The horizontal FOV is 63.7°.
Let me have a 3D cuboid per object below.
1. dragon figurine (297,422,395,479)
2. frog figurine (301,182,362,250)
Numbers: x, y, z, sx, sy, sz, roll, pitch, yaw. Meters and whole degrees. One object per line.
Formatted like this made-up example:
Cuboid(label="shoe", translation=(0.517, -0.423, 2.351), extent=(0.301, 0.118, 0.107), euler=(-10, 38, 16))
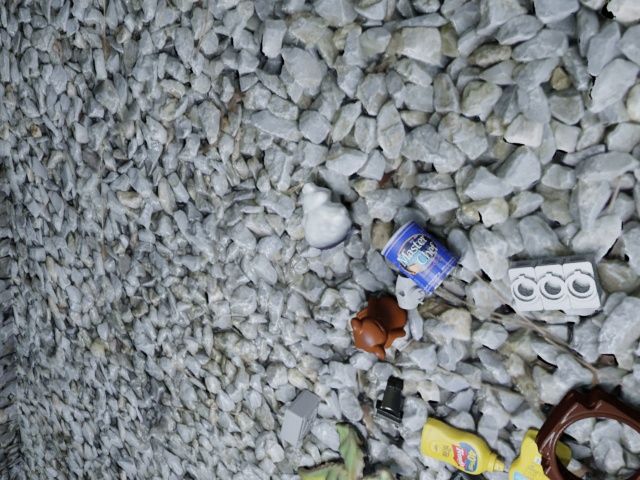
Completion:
Cuboid(label="dragon figurine", translation=(0.066, 0.625, 1.416), extent=(0.411, 0.122, 0.243), euler=(11, 89, 51))
Cuboid(label="frog figurine", translation=(0.004, -0.062, 1.224), extent=(0.136, 0.124, 0.158), euler=(-13, 111, 54))
